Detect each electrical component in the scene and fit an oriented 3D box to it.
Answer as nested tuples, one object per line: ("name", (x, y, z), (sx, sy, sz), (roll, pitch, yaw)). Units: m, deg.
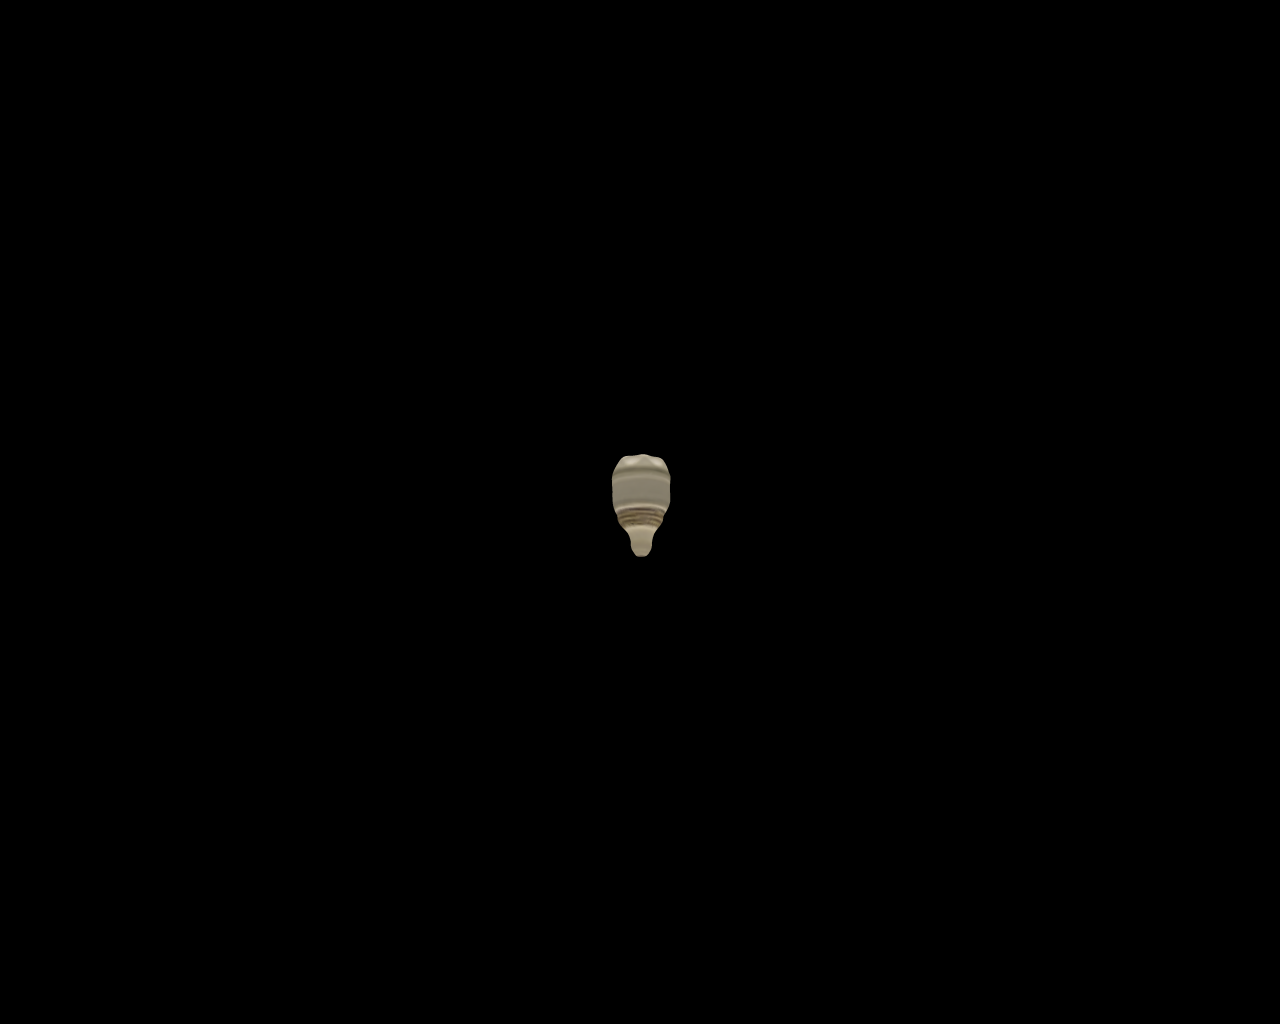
("electrical component", (0.001, -0.003, 0.650), (0.035, 0.061, 0.035), (0, -14, 0))
